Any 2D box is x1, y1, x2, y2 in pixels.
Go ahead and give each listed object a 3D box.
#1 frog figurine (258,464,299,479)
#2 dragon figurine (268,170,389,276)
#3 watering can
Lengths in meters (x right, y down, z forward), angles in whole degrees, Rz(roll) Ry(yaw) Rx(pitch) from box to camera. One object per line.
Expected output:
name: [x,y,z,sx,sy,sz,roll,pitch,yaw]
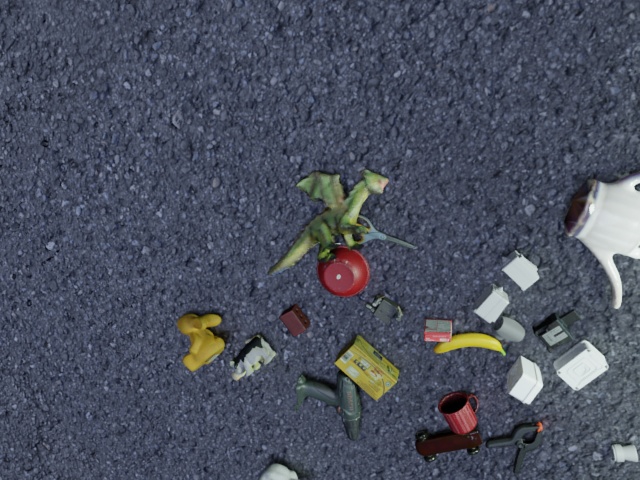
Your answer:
frog figurine: [-0.120,0.792,1.667,0.158,0.137,0.124,-19,71,38]
dragon figurine: [0.004,-0.072,1.435,0.408,0.121,0.246,-21,73,13]
watering can: [0.709,-0.011,1.259,0.225,0.105,0.343,20,108,10]
